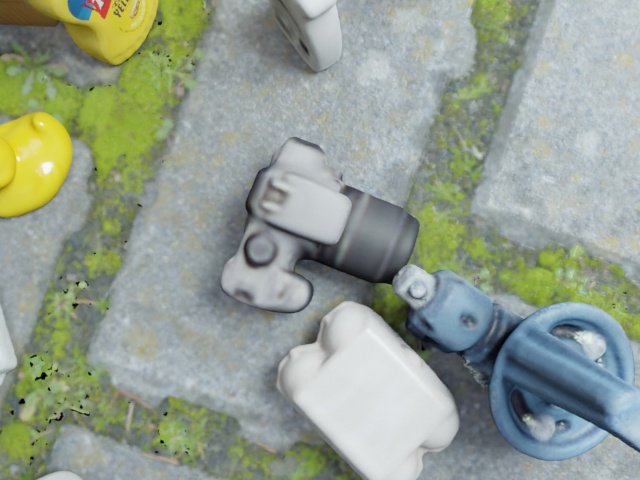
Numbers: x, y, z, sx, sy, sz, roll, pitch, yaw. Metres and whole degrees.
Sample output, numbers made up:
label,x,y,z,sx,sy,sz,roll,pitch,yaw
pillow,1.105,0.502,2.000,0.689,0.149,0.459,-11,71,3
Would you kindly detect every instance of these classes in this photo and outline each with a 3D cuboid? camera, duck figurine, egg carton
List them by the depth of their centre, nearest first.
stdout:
label,x,y,z,sx,sy,sz,roll,pitch,yaw
camera,0.004,0.002,0.472,0.137,0.101,0.143,21,89,1
duck figurine,-0.267,-0.068,0.484,0.077,0.086,0.104,43,89,2
egg carton,0.042,0.131,0.484,0.150,0.069,0.107,45,89,2

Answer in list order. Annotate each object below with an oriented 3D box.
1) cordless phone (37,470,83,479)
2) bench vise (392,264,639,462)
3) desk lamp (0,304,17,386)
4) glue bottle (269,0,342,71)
label,x,y,z,sx,sy,sz,roll,pitch,yaw
cordless phone,-0.224,0.273,0.423,0.094,0.185,0.147,-30,88,0
bench vise,0.145,0.096,0.409,0.207,0.219,0.121,15,88,1
desk lamp,-0.329,0.107,0.415,0.118,0.213,0.203,-17,88,0
glue bottle,-0.013,-0.192,0.442,0.037,0.173,0.078,-35,88,0
